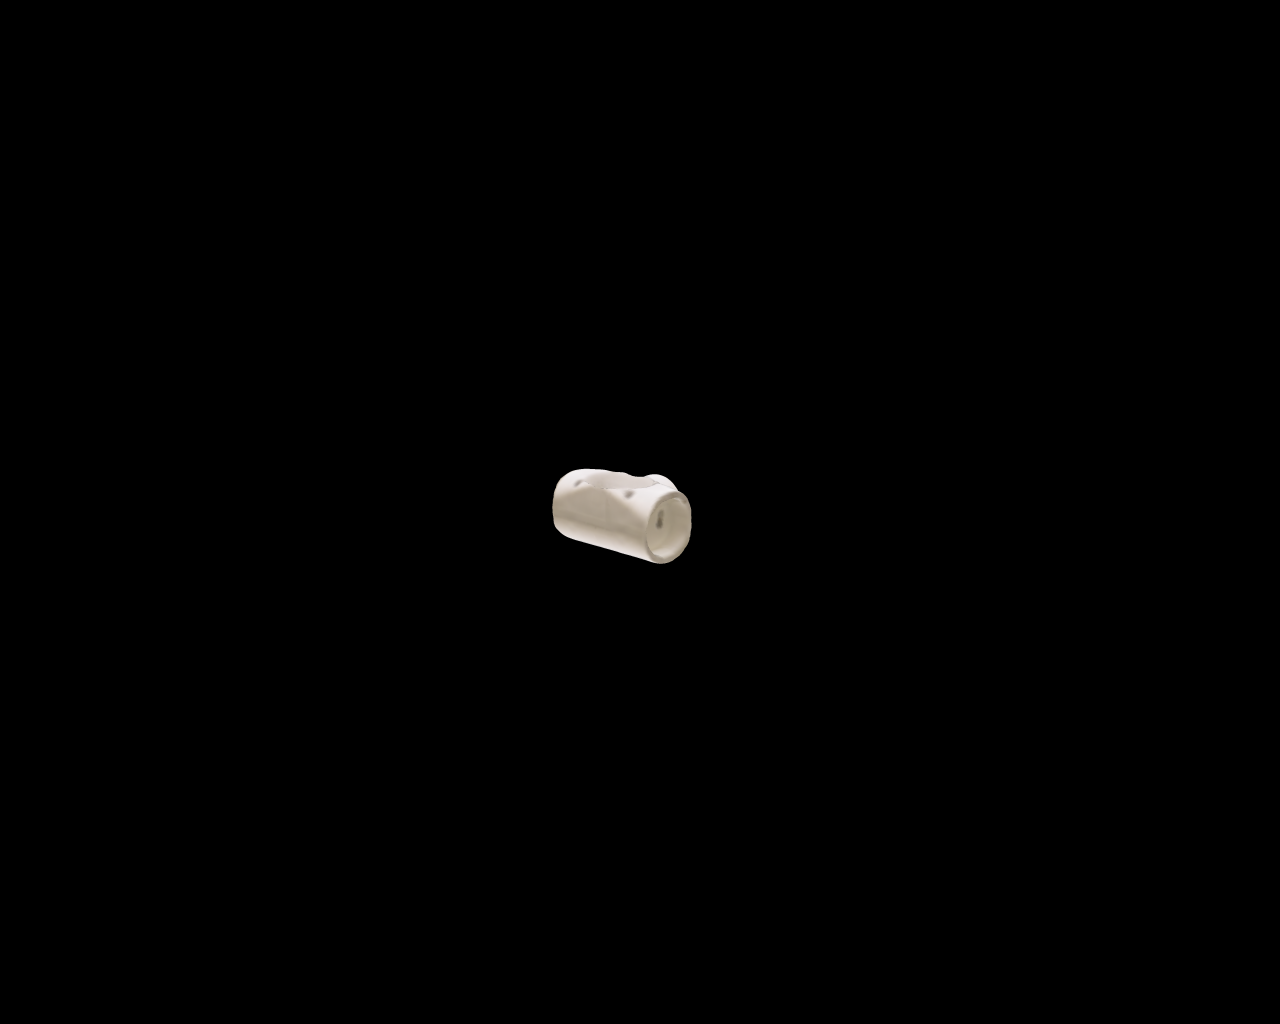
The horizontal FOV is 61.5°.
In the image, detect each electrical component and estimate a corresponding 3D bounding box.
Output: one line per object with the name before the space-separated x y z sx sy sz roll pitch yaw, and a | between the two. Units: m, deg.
electrical component | 0.001 -0.003 0.650 0.077 0.044 0.079 15 22 40
